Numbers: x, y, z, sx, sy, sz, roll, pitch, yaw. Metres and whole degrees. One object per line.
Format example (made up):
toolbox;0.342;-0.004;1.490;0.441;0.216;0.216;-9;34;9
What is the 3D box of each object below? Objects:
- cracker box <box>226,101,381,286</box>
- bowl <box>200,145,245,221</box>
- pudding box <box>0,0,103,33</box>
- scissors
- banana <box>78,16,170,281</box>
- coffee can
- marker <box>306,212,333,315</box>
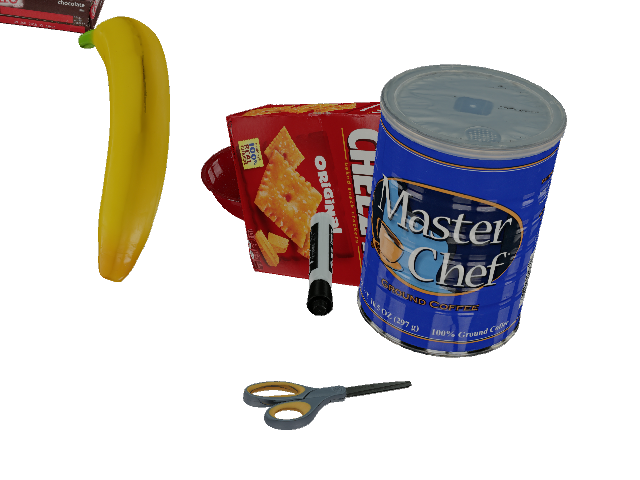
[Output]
cracker box;0.014;-0.044;1.001;0.214;0.164;0.071;6;21;44
bowl;-0.066;-0.066;1.322;0.162;0.055;0.162;-2;33;1
pudding box;-0.230;-0.221;0.913;0.090;0.039;0.113;7;36;-5
scissors;0.014;0.183;1.203;0.201;0.016;0.096;2;23;-9
banana;-0.116;-0.071;0.649;0.037;0.198;0.070;11;-39;-29
coffee can;0.079;-0.018;0.625;0.103;0.140;0.103;4;34;-3
marker;0.000;0.017;0.803;0.020;0.020;0.121;0;32;1
